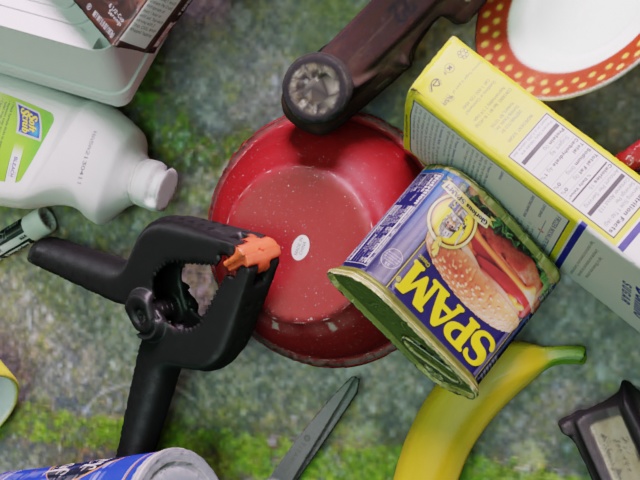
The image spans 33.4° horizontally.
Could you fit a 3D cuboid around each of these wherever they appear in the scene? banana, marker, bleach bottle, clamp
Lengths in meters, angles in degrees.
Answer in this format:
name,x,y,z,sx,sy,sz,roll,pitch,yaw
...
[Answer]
name,x,y,z,sx,sy,sz,roll,pitch,yaw
banana,0.079,0.134,0.622,0.070,0.037,0.198,30,103,18
marker,-0.233,0.012,0.734,0.121,0.020,0.020,-28,84,19
bleach bottle,-0.212,-0.061,0.700,0.251,0.068,0.102,19,99,15
clamp,-0.103,0.035,0.649,0.210,0.036,0.164,-39,78,42

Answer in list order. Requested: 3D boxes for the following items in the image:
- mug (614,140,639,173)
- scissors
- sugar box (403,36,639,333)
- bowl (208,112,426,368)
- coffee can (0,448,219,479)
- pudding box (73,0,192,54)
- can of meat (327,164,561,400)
name,x,y,z,sx,sy,sz,roll,pitch,yaw
mug,0.199,-0.067,0.543,0.117,0.081,0.093,-31,83,18
scissors,-0.024,0.181,0.672,0.202,0.016,0.096,-40,78,18
sugar box,0.124,-0.025,0.564,0.176,0.093,0.048,38,81,12
bowl,-0.004,0.001,0.634,0.162,0.055,0.162,2,95,19
coffee can,-0.140,0.188,0.659,0.140,0.102,0.103,-13,89,28
pudding box,-0.109,-0.172,0.592,0.113,0.039,0.090,48,111,21
can of meat,0.069,0.021,0.579,0.102,0.058,0.084,45,76,-18
